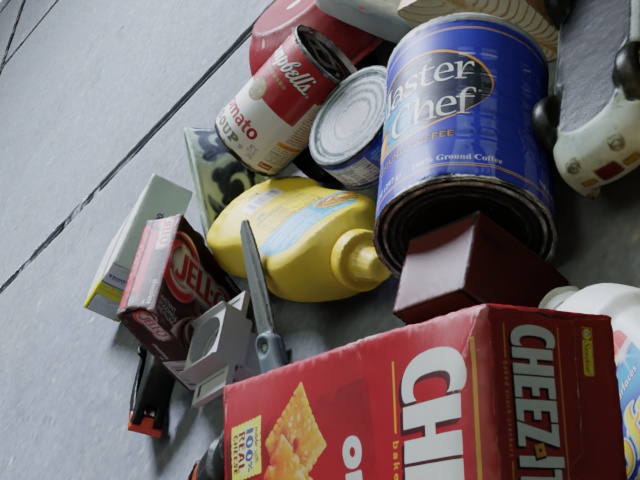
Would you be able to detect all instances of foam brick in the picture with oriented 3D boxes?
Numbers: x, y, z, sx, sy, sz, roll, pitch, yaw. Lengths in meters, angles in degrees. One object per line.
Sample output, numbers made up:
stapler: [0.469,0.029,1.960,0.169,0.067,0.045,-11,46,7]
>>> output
foam brick: [0.088,0.031,0.573,0.051,0.078,0.053,-26,38,45]

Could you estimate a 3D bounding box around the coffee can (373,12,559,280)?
coffee can: [0.086,-0.051,0.634,0.103,0.102,0.140,-33,36,37]

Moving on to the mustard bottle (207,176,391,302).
mustard bottle: [-0.005,0.001,0.762,0.096,0.058,0.192,-34,23,-18]

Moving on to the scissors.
scissors: [-0.040,0.090,0.707,0.096,0.016,0.202,-52,47,31]

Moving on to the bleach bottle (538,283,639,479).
bleach bottle: [0.141,0.095,0.433,0.251,0.068,0.103,-112,44,-63]

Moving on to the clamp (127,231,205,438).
clamp: [-0.134,0.087,0.898,0.120,0.039,0.171,119,164,-62]

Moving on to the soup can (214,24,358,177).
soup can: [-0.025,-0.106,0.825,0.102,0.068,0.068,-44,30,24]

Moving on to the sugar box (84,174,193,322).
sugar box: [-0.170,0.012,0.987,0.176,0.048,0.093,-33,33,64]

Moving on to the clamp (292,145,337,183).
clamp: [0.040,-0.101,0.830,0.210,0.036,0.164,1,62,56]

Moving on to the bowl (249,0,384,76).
bowl: [-0.007,-0.187,0.936,0.162,0.055,0.162,-30,26,17]

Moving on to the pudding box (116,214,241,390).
pudding box: [-0.103,0.050,0.814,0.039,0.113,0.090,-6,50,23]

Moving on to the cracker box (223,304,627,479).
cracker box: [0.031,0.128,0.452,0.214,0.072,0.164,-27,60,56]

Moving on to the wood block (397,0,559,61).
wood block: [0.142,-0.226,0.747,0.090,0.090,0.206,-14,48,52]

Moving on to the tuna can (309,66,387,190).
tuna can: [0.033,-0.080,0.756,0.086,0.033,0.086,-32,41,32]

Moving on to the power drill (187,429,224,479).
power drill: [-0.056,0.201,0.587,0.185,0.057,0.187,114,167,-46]
